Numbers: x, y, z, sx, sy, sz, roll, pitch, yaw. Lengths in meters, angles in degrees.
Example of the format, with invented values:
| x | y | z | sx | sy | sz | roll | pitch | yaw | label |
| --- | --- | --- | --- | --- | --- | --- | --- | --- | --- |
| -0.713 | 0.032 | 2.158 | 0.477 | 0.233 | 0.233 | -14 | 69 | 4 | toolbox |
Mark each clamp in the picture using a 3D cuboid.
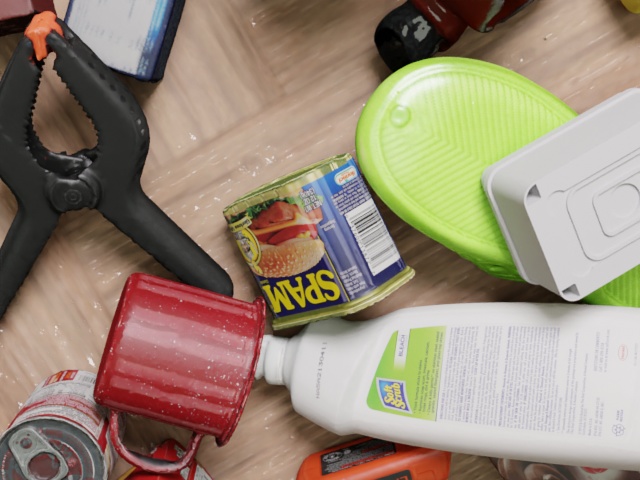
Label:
| x | y | z | sx | sy | sz | roll | pitch | yaw | label |
| --- | --- | --- | --- | --- | --- | --- | --- | --- | --- |
| -0.134 | -0.031 | 0.634 | 0.164 | 0.036 | 0.210 | -1 | 122 | -6 | clamp |

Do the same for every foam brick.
| x | y | z | sx | sy | sz | roll | pitch | yaw | label |
| --- | --- | --- | --- | --- | --- | --- | --- | --- | --- |
| -0.189 | -0.148 | 0.619 | 0.053 | 0.078 | 0.051 | -12 | 98 | -1 | foam brick |

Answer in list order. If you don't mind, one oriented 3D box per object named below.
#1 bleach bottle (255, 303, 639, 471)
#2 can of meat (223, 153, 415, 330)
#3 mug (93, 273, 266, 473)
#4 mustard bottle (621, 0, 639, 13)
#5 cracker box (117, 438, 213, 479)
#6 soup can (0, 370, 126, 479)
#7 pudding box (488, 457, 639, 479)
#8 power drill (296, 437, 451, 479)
| x | y | z | sx | sy | sz | roll | pitch | yaw | label |
| --- | --- | --- | --- | --- | --- | --- | --- | --- | --- |
| 0.084 | 0.078 | 0.652 | 0.251 | 0.068 | 0.102 | 5 | 73 | 14 | bleach bottle |
| -0.004 | 0.001 | 0.643 | 0.057 | 0.102 | 0.084 | -31 | 99 | -38 | can of meat |
| -0.088 | 0.079 | 0.632 | 0.081 | 0.093 | 0.117 | 17 | 87 | -12 | mug |
| 0.179 | -0.238 | 0.631 | 0.096 | 0.058 | 0.191 | -35 | 99 | 1 | mustard bottle |
| -0.159 | 0.225 | 0.638 | 0.214 | 0.164 | 0.072 | -37 | 97 | 3 | cracker box |
| -0.157 | 0.124 | 0.652 | 0.068 | 0.102 | 0.068 | 0 | 99 | -3 | soup can |
| 0.154 | 0.126 | 0.699 | 0.090 | 0.039 | 0.113 | -34 | 99 | 3 | pudding box |
| 0.072 | 0.218 | 0.701 | 0.184 | 0.057 | 0.187 | -17 | 99 | 0 | power drill |
